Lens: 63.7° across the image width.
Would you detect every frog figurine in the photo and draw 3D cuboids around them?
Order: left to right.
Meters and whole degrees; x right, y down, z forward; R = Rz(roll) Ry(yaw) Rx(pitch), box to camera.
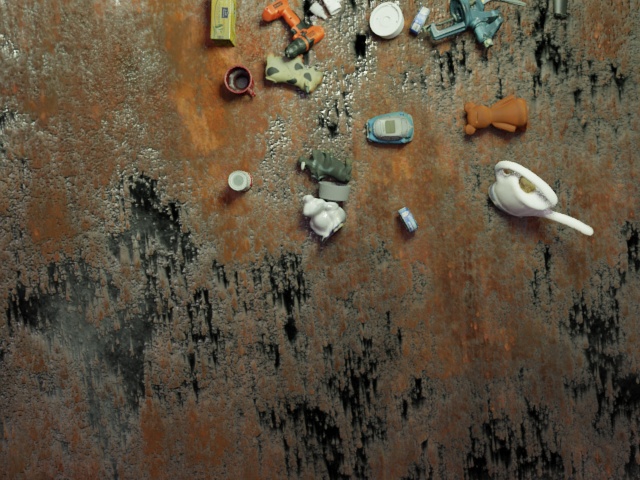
[{"bbox_3d":[0.005,-0.087,1.729,0.124,0.160,0.135,-36,-7,-36],"label":"frog figurine"}]

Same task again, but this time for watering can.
[{"bbox_3d":[0.680,-0.118,1.643,0.347,0.105,0.222,42,-12,-1],"label":"watering can"}]
